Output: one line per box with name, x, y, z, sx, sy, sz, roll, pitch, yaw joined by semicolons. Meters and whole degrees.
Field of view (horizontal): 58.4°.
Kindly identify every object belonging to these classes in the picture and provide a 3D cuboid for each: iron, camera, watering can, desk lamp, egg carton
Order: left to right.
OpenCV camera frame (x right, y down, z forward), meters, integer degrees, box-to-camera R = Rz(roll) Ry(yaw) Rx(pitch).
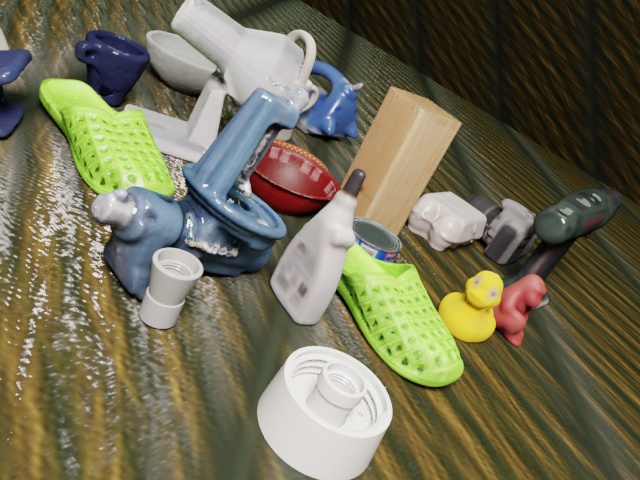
desk lamp;-0.152;-0.220;0.813;0.204;0.213;0.117;15;28;-25
watering can;-0.069;-0.289;1.047;0.100;0.194;0.173;36;27;19
iron;-0.013;-0.321;1.225;0.119;0.141;0.257;-5;40;-48
egg carton;0.222;-0.032;0.996;0.107;0.069;0.151;40;28;25
camera;0.339;-0.035;1.081;0.136;0.101;0.144;41;28;26

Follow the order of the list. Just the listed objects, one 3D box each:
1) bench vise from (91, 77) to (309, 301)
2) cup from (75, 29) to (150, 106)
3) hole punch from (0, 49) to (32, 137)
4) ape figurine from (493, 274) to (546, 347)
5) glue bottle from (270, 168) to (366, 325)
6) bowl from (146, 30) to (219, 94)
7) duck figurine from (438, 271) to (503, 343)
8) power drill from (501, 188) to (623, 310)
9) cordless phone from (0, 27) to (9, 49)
bench vise;-0.093;-0.044;0.533;0.121;0.219;0.208;34;26;14
cup;-0.316;-0.248;0.843;0.091;0.095;0.118;35;26;15
hole punch;-0.390;-0.181;0.649;0.101;0.091;0.108;16;27;-23
ape figurine;0.278;0.089;0.797;0.078;0.092;0.076;-1;37;-45
glue bottle;0.005;0.002;0.596;0.037;0.173;0.078;5;33;-39
bowl;-0.249;-0.320;1.070;0.168;0.074;0.167;22;26;-11
duck figurine;0.209;0.079;0.755;0.077;0.086;0.105;38;27;21
power drill;0.384;0.007;0.919;0.230;0.208;0.075;-6;41;-50
cordless phone;-0.441;-0.288;0.690;0.094;0.185;0.148;30;25;5
